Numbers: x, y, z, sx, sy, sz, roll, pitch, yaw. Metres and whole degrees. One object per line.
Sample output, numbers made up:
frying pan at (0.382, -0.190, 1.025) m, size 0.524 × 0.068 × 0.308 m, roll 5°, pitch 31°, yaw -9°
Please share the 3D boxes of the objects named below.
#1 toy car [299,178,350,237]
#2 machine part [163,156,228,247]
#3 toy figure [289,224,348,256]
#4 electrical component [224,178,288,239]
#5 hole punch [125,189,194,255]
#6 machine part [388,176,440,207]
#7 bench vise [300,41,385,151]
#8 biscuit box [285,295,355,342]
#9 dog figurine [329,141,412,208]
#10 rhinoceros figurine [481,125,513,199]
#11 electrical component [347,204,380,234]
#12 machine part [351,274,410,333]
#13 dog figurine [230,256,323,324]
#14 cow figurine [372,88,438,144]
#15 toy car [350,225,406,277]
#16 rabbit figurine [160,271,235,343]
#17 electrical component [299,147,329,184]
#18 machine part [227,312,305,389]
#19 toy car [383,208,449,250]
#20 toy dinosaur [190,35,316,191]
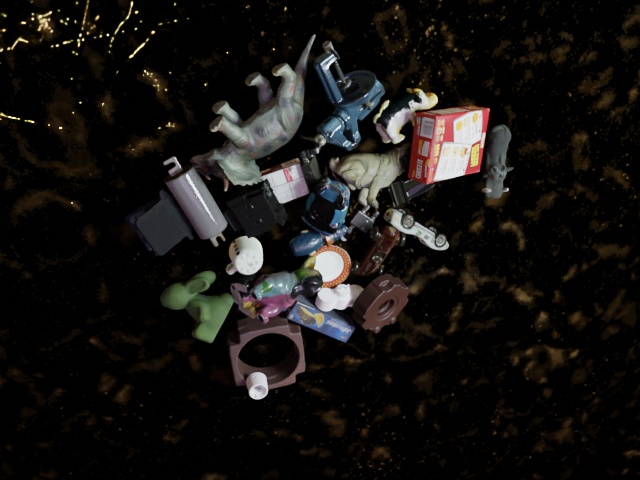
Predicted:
toy car at (0.024, -0.095, 1.331) m, size 0.109 × 0.103 × 0.161 m, roll 32°, pitch 138°, yaw 8°
machine part at (-0.291, -0.089, 1.272) m, size 0.079 × 0.079 × 0.243 m, roll -27°, pitch 116°, yaw -2°
toy figure at (-0.003, -0.006, 1.394) m, size 0.154 × 0.058 × 0.064 m, roll -20°, pitch 121°, yaw -10°
electrical component at (-0.162, -0.071, 1.302) m, size 0.134 × 0.058 × 0.114 m, roll -21°, pitch 114°, yaw 22°
hole punch at (-0.384, -0.038, 1.276) m, size 0.116 × 0.092 × 0.142 m, roll -43°, pitch 117°, yaw -27°
machine part at (0.245, -0.143, 1.409) m, size 0.139 × 0.039 × 0.084 m, roll -21°, pitch 111°, yaw -3°
bench vise at (0.041, -0.328, 1.217) m, size 0.224 × 0.129 × 0.240 m, roll -37°, pitch 135°, yaw -5°
biscuit box at (0.000, 0.214, 1.487) m, size 0.202 × 0.063 × 0.059 m, roll 26°, pitch 106°, yaw -23°
dog figurine at (0.136, -0.197, 1.335) m, size 0.172 × 0.121 × 0.190 m, roll 41°, pitch 84°, yaw -29°
rhinoceros figurine at (0.458, -0.203, 1.396) m, size 0.073 × 0.112 × 0.190 m, roll -1°, pitch 105°, yaw -16°
electrical component at (0.112, -0.049, 1.423) m, size 0.063 × 0.021 × 0.094 m, roll 34°, pitch 98°, yaw -24°
machine part at (0.170, 0.175, 1.482) m, size 0.179 × 0.056 × 0.179 m, roll -25°, pitch 138°, yaw -25°
dog figurine at (-0.099, 0.115, 1.389) m, size 0.219 × 0.192 × 0.108 m, roll -27°, pitch 116°, yaw -32°
cow figurine at (0.204, -0.317, 1.299) m, size 0.167 × 0.068 × 0.098 m, roll -44°, pitch 118°, yaw -6°
toy car at (0.150, 0.039, 1.425) m, size 0.089 × 0.053 × 0.202 m, roll 11°, pitch 133°, yaw -19°
rabbit figurine at (-0.315, 0.158, 1.356) m, size 0.170 × 0.121 × 0.159 m, roll 28°, pitch 101°, yaw -8°
electrical component at (-0.013, -0.180, 1.311) m, size 0.045 × 0.078 × 0.102 m, roll -13°, pitch 112°, yaw 17°
machine part at (-0.148, 0.305, 1.477) m, size 0.201 × 0.087 × 0.200 m, roll -11°, pitch 116°, yaw -11°
toy car at (0.261, -0.027, 1.442) m, size 0.201 × 0.074 × 0.056 m, roll 28°, pitch 100°, yaw -23°
toy dinosaur at (-0.121, -0.266, 1.222) m, size 0.405 × 0.131 × 0.192 m, roll -37°, pitch 129°, yaw -1°
